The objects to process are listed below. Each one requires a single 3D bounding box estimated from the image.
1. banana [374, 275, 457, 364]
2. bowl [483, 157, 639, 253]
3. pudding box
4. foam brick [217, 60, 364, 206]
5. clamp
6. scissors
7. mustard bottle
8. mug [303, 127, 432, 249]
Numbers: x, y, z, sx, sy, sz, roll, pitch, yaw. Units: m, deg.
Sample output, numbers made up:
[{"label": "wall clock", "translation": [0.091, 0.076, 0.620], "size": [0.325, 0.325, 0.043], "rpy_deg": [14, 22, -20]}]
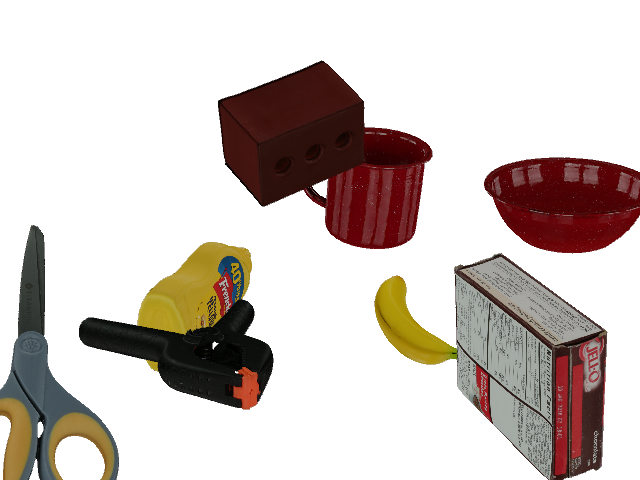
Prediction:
[{"label": "banana", "translation": [0.099, 0.093, 1.216], "size": [0.069, 0.037, 0.198], "rpy_deg": [6, 23, -24]}, {"label": "bowl", "translation": [0.239, -0.030, 1.034], "size": [0.162, 0.055, 0.162], "rpy_deg": [-2, 23, 1]}, {"label": "pudding box", "translation": [0.119, 0.071, 0.619], "size": [0.039, 0.090, 0.114], "rpy_deg": [-14, 27, -20]}, {"label": "foam brick", "translation": [-0.017, -0.067, 0.663], "size": [0.078, 0.053, 0.051], "rpy_deg": [-25, 49, -21]}, {"label": "clamp", "translation": [-0.092, 0.091, 0.904], "size": [0.164, 0.036, 0.210], "rpy_deg": [-9, 16, -32]}, {"label": "scissors", "translation": [-0.149, 0.074, 0.612], "size": [0.096, 0.201, 0.016], "rpy_deg": [16, -44, -6]}, {"label": "mustard bottle", "translation": [-0.123, 0.056, 1.136], "size": [0.058, 0.096, 0.191], "rpy_deg": [10, 29, 19]}, {"label": "mug", "translation": [0.036, -0.047, 0.936], "size": [0.117, 0.081, 0.093], "rpy_deg": [13, 28, 16]}]
